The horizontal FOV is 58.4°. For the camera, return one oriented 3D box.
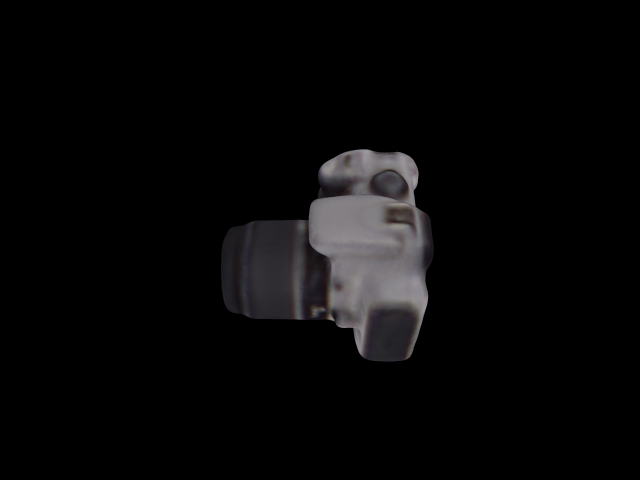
[{"bbox_3d":[0.004,0.001,0.400,0.137,0.101,0.143,0,53,0],"label":"camera"}]
